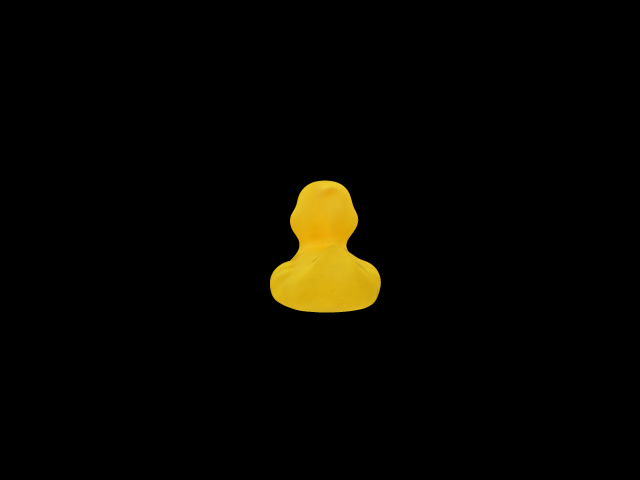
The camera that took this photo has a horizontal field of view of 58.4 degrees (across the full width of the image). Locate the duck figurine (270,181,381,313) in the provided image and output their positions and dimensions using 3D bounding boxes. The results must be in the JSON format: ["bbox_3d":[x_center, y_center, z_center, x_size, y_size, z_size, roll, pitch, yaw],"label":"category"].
[{"bbox_3d":[0.004,0.001,0.400,0.077,0.086,0.104,-1,5,-7],"label":"duck figurine"}]
